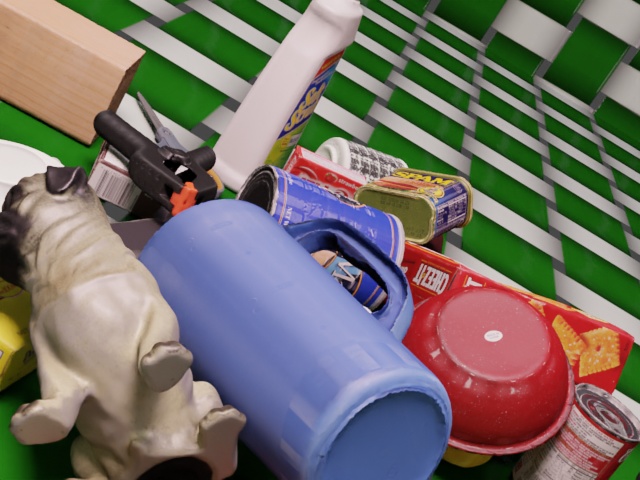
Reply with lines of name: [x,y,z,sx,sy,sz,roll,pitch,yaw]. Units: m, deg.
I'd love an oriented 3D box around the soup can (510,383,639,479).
soup can: [0.216,0.182,0.904,0.068,0.102,0.068,27,22,-12]

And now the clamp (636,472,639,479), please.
clamp: [0.284,0.255,0.926,0.209,0.036,0.165,15,26,-35]

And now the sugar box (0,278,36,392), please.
sugar box: [-0.250,0.022,0.703,0.176,0.048,0.093,36,22,7]

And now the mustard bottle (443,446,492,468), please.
mustard bottle: [0.153,0.148,0.954,0.096,0.058,0.191,43,24,31]

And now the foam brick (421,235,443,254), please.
foam brick: [0.100,0.014,1.175,0.051,0.053,0.078,31,21,-3]

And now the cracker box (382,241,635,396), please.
cracker box: [0.172,0.073,1.050,0.213,0.072,0.164,22,0,-23]

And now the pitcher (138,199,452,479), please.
pitcher: [-0.014,0.070,0.710,0.144,0.149,0.243,17,14,-38]

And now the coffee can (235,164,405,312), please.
coffee can: [-0.007,0.001,0.994,0.140,0.103,0.103,21,24,-24]

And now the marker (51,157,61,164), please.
marker: [-0.215,-0.031,0.899,0.020,0.020,0.121,15,28,-36]

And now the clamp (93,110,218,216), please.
clamp: [-0.126,-0.062,0.942,0.120,0.039,0.172,9,25,-31]

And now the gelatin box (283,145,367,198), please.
gelatin box: [-0.003,-0.050,1.147,0.089,0.073,0.030,24,24,-20]

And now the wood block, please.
wood block: [-0.289,-0.189,1.045,0.206,0.090,0.090,28,22,-7]

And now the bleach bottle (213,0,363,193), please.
bleach bottle: [-0.028,-0.169,1.129,0.068,0.251,0.102,37,23,13]

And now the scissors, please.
scissors: [-0.174,-0.106,1.121,0.096,0.016,0.202,3,35,-50]

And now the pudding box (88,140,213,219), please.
pudding box: [-0.157,-0.053,0.999,0.113,0.039,0.090,28,21,-15]

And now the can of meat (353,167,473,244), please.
can of meat: [0.096,-0.036,1.120,0.102,0.057,0.083,13,22,32]

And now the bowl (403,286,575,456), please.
bowl: [0.135,0.091,0.865,0.162,0.055,0.162,4,49,-5]
